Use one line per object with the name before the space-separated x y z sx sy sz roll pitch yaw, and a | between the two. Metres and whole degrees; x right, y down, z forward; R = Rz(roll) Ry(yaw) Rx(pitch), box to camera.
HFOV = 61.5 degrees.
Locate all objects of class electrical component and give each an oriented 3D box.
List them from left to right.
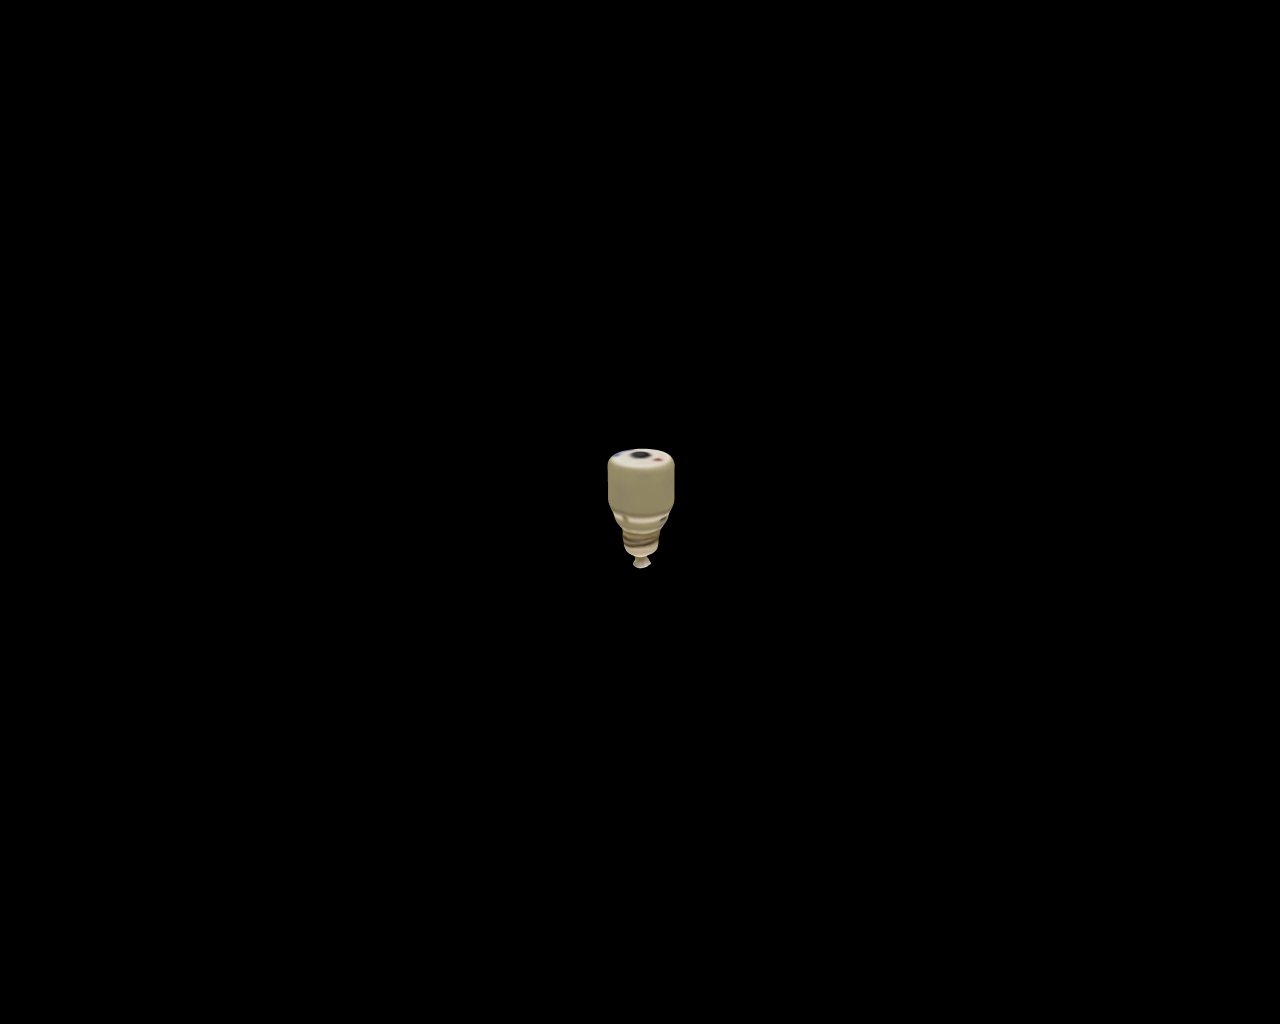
electrical component | 0.001 -0.003 0.650 0.040 0.078 0.040 0 22 0
